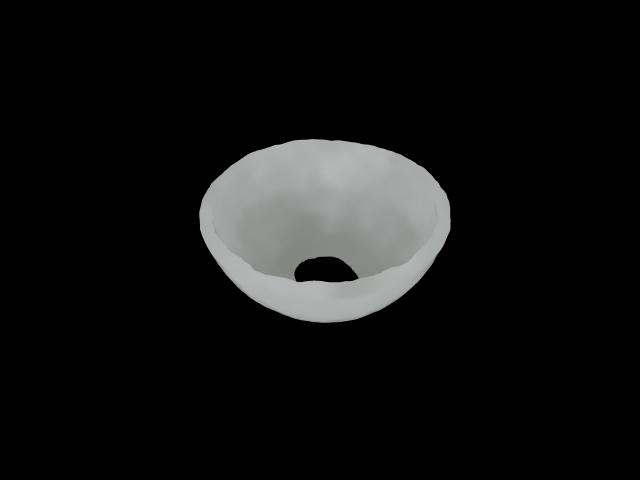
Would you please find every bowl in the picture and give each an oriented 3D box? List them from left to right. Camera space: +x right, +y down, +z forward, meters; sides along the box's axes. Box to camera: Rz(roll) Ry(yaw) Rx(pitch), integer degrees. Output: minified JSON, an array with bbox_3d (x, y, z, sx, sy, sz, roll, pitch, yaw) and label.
[{"bbox_3d":[0.004,0.001,0.400,0.167,0.075,0.167,0,40,0],"label":"bowl"}]
